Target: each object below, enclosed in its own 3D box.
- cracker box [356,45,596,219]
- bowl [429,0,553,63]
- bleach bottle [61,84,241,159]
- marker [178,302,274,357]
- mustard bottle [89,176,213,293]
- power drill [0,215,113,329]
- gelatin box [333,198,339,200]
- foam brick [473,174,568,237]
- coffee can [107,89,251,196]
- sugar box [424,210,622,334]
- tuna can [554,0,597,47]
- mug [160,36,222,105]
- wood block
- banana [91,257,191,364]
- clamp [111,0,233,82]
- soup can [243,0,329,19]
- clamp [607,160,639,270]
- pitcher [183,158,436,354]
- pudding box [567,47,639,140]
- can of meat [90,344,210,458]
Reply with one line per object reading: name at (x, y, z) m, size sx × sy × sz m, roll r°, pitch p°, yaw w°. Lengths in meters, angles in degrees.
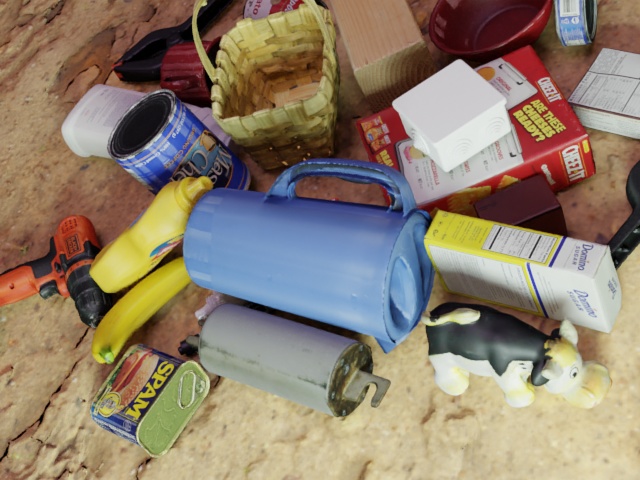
cracker box at (0.163, -0.098, 1.149) m, size 0.214 × 0.072 × 0.164 m, roll -23°, pitch 47°, yaw 6°
bowl at (0.212, -0.263, 1.264) m, size 0.162 × 0.055 × 0.162 m, roll -22°, pitch 45°, yaw 23°
bleach bottle at (-0.211, -0.136, 1.375) m, size 0.251 × 0.068 × 0.102 m, roll 15°, pitch 61°, yaw 33°
marker at (-0.099, 0.092, 1.154) m, size 0.121 × 0.020 × 0.020 m, roll -29°, pitch 46°, yaw 1°
mustard bottle at (-0.176, -0.014, 1.183) m, size 0.192 × 0.058 × 0.096 m, roll -40°, pitch -2°, yaw 40°
power drill at (-0.337, 0.069, 1.268) m, size 0.187 × 0.057 × 0.184 m, roll -27°, pitch 42°, yaw 0°
gelatin box at (-0.008, 0.001, 1.178) m, size 0.073 × 0.030 × 0.089 m, roll -15°, pitch 49°, yaw 16°
foam brick at (0.203, -0.020, 1.077) m, size 0.078 × 0.051 × 0.053 m, roll -23°, pitch 45°, yaw 6°
coffee can at (-0.162, -0.092, 1.242) m, size 0.103 × 0.140 × 0.103 m, roll -26°, pitch 41°, yaw 24°
sugar box at (0.192, 0.028, 1.013) m, size 0.176 × 0.093 × 0.048 m, roll 12°, pitch 59°, yaw 32°
tuna can at (0.292, -0.265, 1.215) m, size 0.034 × 0.086 × 0.086 m, roll 0°, pitch 53°, yaw 24°
mug at (-0.160, -0.213, 1.387) m, size 0.082 × 0.093 × 0.117 m, roll 4°, pitch 27°, yaw 35°
wood block at (0.075, -0.256, 1.313) m, size 0.091 × 0.090 × 0.206 m, roll -22°, pitch 46°, yaw 9°
banana at (-0.197, 0.078, 1.184) m, size 0.070 × 0.037 × 0.197 m, roll -2°, pitch 34°, yaw 34°
clamp at (-0.195, -0.282, 1.505) m, size 0.210 × 0.036 × 0.164 m, roll -17°, pitch 46°, yaw 14°
soup can at (-0.045, -0.294, 1.421) m, size 0.102 × 0.068 × 0.068 m, roll 22°, pitch 65°, yaw 39°
clamp at (0.326, -0.031, 1.034) m, size 0.120 × 0.039 × 0.171 m, roll -7°, pitch 44°, yaw 15°
pitcher at (-0.012, 0.006, 1.074) m, size 0.243 × 0.145 × 0.149 m, roll 11°, pitch 67°, yaw 25°
pudding box at (0.332, -0.154, 1.136) m, size 0.114 × 0.039 × 0.090 m, roll 20°, pitch 64°, yaw 39°
can of meat at (-0.178, 0.163, 1.109) m, size 0.084 × 0.057 × 0.102 m, roll 15°, pitch 60°, yaw 38°
